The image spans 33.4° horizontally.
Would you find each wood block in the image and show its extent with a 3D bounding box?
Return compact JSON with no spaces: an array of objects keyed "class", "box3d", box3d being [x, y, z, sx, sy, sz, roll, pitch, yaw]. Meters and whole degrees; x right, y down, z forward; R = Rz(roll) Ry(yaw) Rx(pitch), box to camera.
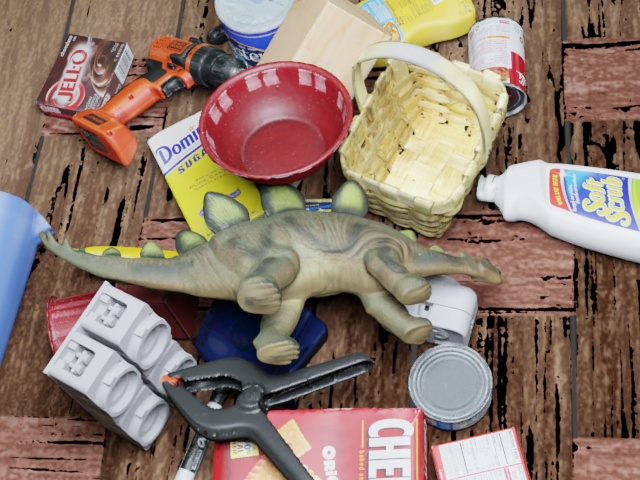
[{"class":"wood block","box3d":[-0.020,-0.175,1.208,0.206,0.090,0.091,-57,28,18]}]

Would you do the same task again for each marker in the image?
[{"class":"marker","box3d":[-0.124,0.205,1.139,0.020,0.020,0.121,15,67,18]}]

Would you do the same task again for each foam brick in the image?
[{"class":"foam brick","box3d":[-0.174,0.068,1.183,0.051,0.078,0.053,-1,54,18]}]

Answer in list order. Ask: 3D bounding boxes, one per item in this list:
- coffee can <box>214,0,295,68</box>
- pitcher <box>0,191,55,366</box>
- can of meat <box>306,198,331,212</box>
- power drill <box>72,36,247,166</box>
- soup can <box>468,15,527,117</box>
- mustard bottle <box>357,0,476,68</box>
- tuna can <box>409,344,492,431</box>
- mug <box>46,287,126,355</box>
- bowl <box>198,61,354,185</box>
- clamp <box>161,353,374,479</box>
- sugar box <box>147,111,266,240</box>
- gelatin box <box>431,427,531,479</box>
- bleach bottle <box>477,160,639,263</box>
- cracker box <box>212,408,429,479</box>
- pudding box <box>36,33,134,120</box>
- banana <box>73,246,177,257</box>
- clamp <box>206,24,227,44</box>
[{"class":"coffee can","box3d":[-0.061,-0.252,1.296,0.103,0.140,0.103,-5,62,9]},{"class":"pitcher","box3d":[-0.413,0.067,1.210,0.149,0.144,0.243,-16,57,44]},{"class":"can of meat","box3d":[-0.008,0.001,1.202,0.102,0.057,0.084,0,61,11]},{"class":"power drill","box3d":[-0.194,-0.172,1.296,0.187,0.057,0.185,-44,38,-19]},{"class":"soup can","box3d":[0.208,-0.204,1.260,0.068,0.068,0.102,-2,62,10]},{"class":"mustard bottle","box3d":[0.089,-0.264,1.320,0.191,0.058,0.096,-24,60,-2]},{"class":"tuna can","box3d":[0.136,0.153,1.106,0.086,0.033,0.086,-5,62,9]},{"class":"mug","box3d":[-0.250,0.094,1.192,0.081,0.093,0.117,-12,25,-1]},{"class":"bowl","box3d":[-0.043,-0.111,1.113,0.162,0.055,0.162,-4,54,6]},{"class":"clamp","box3d":[-0.057,0.158,1.065,0.210,0.036,0.164,15,52,24]},{"class":"sugar box","box3d":[-0.131,-0.070,1.270,0.093,0.048,0.176,-29,62,-4]},{"class":"gelatin box","box3d":[0.162,0.234,1.061,0.089,0.030,0.073,-14,59,4]},{"class":"bleach bottle","box3d":[0.293,-0.030,1.155,0.251,0.068,0.102,11,64,19]},{"class":"cracker box","box3d":[0.000,0.254,1.059,0.214,0.072,0.164,-3,62,9]},{"class":"pudding box","box3d":[-0.302,-0.207,1.379,0.090,0.039,0.113,12,66,17]},{"class":"banana","box3d":[-0.189,0.031,1.219,0.198,0.069,0.037,5,97,7]},{"class":"clamp","box3d":[-0.071,-0.297,1.360,0.171,0.120,0.039,4,53,-10]}]
